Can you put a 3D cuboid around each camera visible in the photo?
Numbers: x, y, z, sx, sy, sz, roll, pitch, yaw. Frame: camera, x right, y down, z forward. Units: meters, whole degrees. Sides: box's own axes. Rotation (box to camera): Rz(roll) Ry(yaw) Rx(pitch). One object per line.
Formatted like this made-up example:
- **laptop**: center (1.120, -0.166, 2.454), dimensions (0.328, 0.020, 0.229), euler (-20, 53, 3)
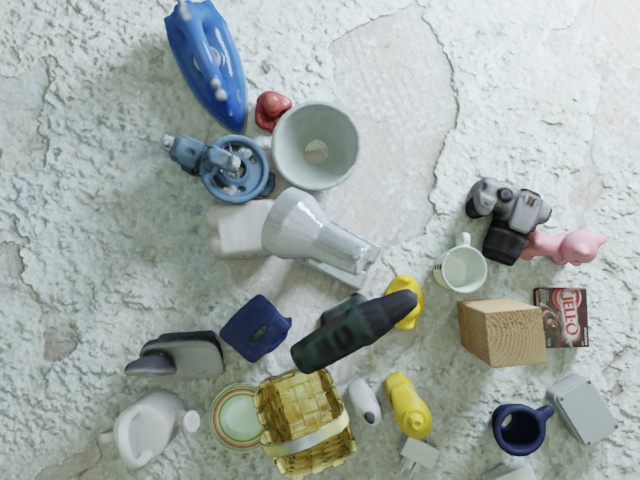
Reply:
- **camera**: center (0.337, -0.030, 1.052), dimensions (0.143, 0.101, 0.137), euler (22, 89, 1)

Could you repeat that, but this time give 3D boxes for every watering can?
- **watering can**: center (-0.300, 0.329, 1.002), dimensions (0.173, 0.194, 0.101), euler (-34, 88, 0)

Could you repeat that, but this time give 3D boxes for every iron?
- **iron**: center (-0.201, -0.320, 1.041), dimensions (0.118, 0.141, 0.258), euler (-24, 89, 0)

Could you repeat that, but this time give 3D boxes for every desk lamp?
- **desk lamp**: center (0.009, 0.004, 0.997), dimensions (0.203, 0.213, 0.118), euler (26, 89, 1)

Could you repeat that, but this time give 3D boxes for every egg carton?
- **egg carton**: center (-0.136, -0.019, 1.070), dimensions (0.150, 0.069, 0.107), euler (-7, 89, 0)

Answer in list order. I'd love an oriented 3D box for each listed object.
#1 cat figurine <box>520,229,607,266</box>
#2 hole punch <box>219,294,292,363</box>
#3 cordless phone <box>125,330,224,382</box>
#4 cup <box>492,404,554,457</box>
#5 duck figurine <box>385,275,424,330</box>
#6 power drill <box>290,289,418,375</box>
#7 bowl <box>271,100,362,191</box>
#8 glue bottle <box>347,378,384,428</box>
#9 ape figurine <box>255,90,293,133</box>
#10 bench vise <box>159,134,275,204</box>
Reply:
- **cat figurine**: center (0.444, 0.012, 1.041), dimensions (0.127, 0.117, 0.067), euler (6, 89, 1)
- **hole punch**: center (-0.115, 0.164, 1.056), dimensions (0.108, 0.091, 0.101), euler (-45, 89, 0)
- **cordless phone**: center (-0.254, 0.218, 1.009), dimensions (0.147, 0.185, 0.094), euler (-8, 89, 1)
- **cup**: center (0.363, 0.329, 1.047), dimensions (0.118, 0.095, 0.092), euler (-33, 89, 0)
- **duck figurine**: center (0.159, 0.117, 1.057), dimensions (0.077, 0.086, 0.105), euler (0, 89, 1)
- **power drill**: center (0.057, 0.146, 0.996), dimensions (0.229, 0.208, 0.075), euler (-32, 88, 0)
- **bowl**: center (-0.005, -0.171, 1.070), dimensions (0.167, 0.074, 0.167), euler (0, 89, 0)
- **glue bottle**: center (0.084, 0.297, 1.011), dimensions (0.037, 0.173, 0.078), euler (-39, 88, 0)
- **ape figurine**: center (-0.089, -0.246, 1.063), dimensions (0.078, 0.092, 0.076), euler (-17, 89, 0)
- **bench vise**: center (-0.188, -0.128, 0.998), dimensions (0.207, 0.219, 0.121), euler (4, 89, 1)
